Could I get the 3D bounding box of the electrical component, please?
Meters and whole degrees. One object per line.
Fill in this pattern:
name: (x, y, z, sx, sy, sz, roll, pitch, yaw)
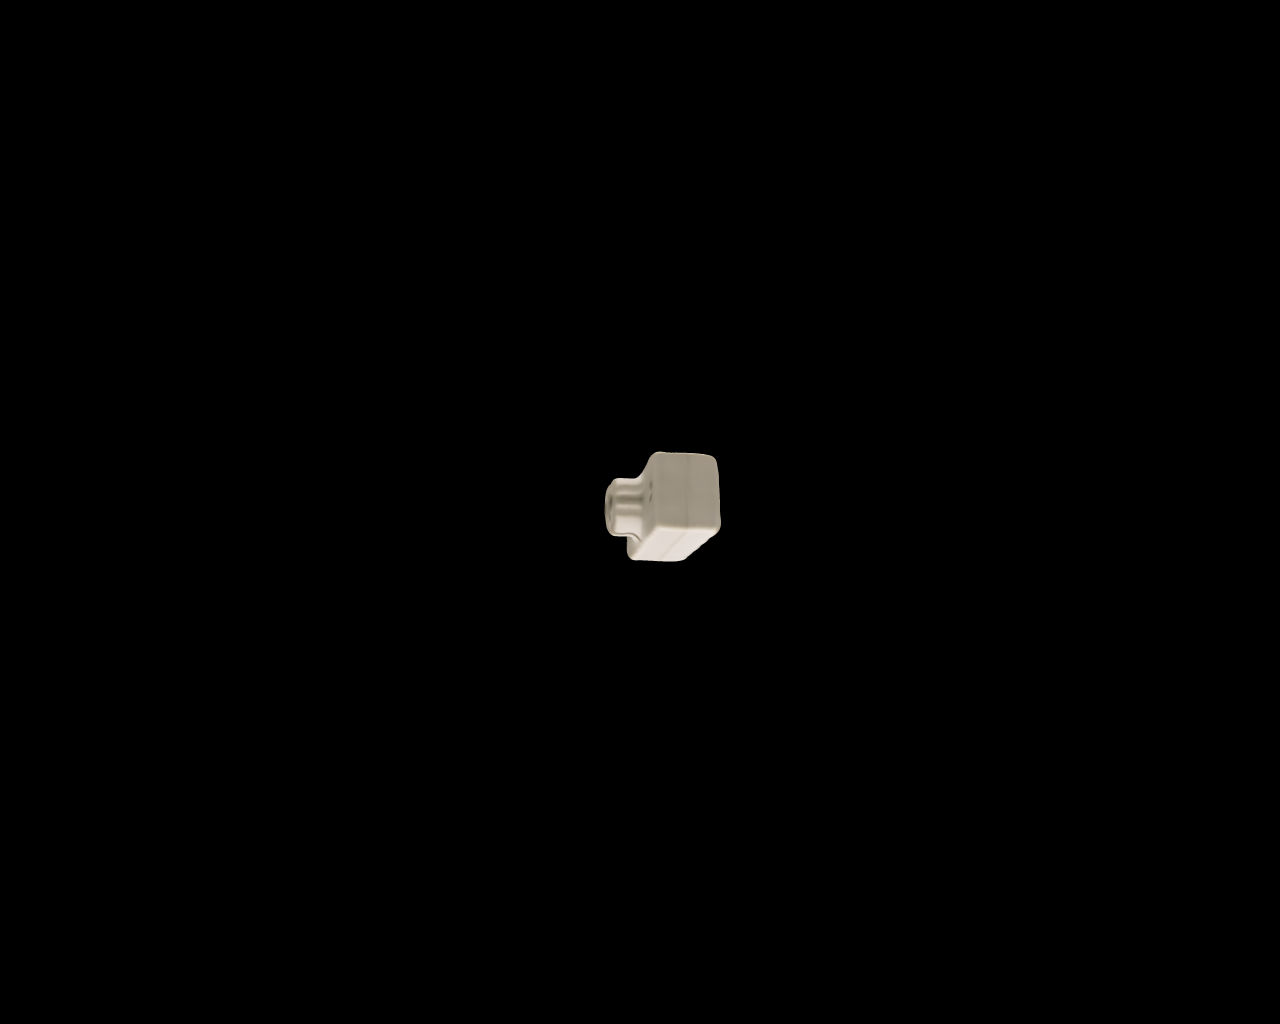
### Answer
electrical component: (0.001, -0.003, 0.650, 0.076, 0.047, 0.083, 3, -16, -11)
